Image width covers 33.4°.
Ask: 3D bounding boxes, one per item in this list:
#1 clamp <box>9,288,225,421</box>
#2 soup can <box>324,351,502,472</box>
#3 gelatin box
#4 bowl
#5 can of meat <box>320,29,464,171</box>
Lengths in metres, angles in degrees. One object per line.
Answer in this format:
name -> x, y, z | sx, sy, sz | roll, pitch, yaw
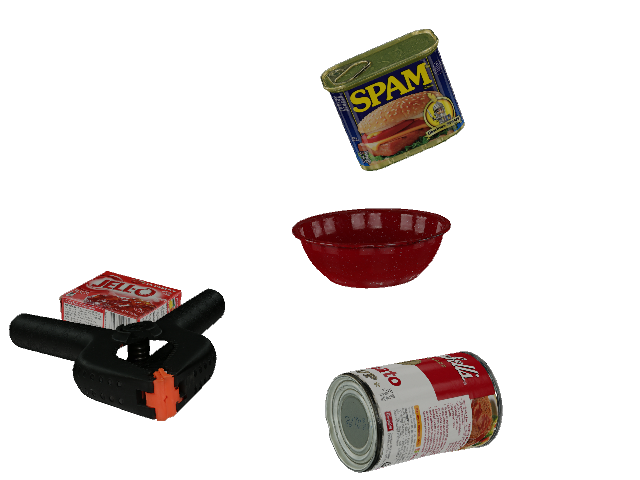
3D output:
clamp -> -0.119, 0.074, 0.748 | 0.164, 0.036, 0.210 | -10, 14, -24
soup can -> 0.062, 0.116, 0.726 | 0.102, 0.068, 0.069 | -6, 3, -30
gelatin box -> -0.187, 0.060, 1.003 | 0.089, 0.030, 0.073 | 14, 23, 23
bowl -> 0.053, 0.010, 1.085 | 0.162, 0.055, 0.162 | -3, 14, 1
can of meat -> 0.063, -0.117, 0.900 | 0.102, 0.084, 0.057 | -23, 26, 4
